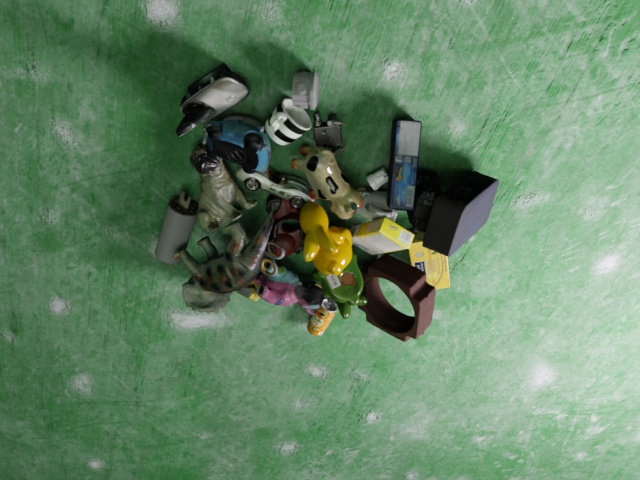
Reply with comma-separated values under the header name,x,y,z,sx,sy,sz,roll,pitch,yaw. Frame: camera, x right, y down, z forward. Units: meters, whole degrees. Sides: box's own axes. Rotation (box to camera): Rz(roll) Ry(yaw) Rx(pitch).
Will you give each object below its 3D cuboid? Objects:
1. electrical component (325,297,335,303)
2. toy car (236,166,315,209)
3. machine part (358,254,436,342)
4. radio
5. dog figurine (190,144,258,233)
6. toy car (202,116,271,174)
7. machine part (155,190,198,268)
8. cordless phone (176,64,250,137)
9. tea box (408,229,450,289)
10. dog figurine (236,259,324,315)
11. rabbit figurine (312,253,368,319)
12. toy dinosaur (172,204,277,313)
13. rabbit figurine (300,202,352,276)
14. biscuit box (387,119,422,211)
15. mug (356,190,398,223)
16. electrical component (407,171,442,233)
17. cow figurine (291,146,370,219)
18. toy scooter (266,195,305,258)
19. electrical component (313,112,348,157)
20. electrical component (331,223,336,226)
name,x,y,z,sx,sy,sz,roll,pitch,yaw
electrical component,0.047,0.151,1.522,0.094,0.021,0.063,10,125,-4
toy car,-0.103,-0.135,1.290,0.202,0.073,0.056,21,124,-13
machine part,0.201,0.152,1.423,0.202,0.087,0.200,24,133,32
radio,0.328,-0.066,1.238,0.073,0.229,0.131,26,128,27
dog figurine,-0.269,-0.127,1.303,0.172,0.121,0.190,-28,102,25
toy car,-0.179,-0.226,1.211,0.162,0.103,0.109,20,146,1
machine part,-0.369,-0.022,1.378,0.079,0.079,0.243,19,123,-12
cordless phone,-0.233,-0.284,1.123,0.147,0.184,0.088,-26,116,19
tea box,0.285,0.050,1.415,0.098,0.068,0.169,-11,125,9
dog figurine,-0.095,0.135,1.464,0.219,0.108,0.192,27,160,-38
rabbit figurine,0.060,0.118,1.420,0.121,0.170,0.159,-35,90,-13
toy dinosaur,-0.226,0.066,1.345,0.405,0.131,0.192,-22,101,35
rabbit figurine,-0.003,-0.004,1.278,0.122,0.162,0.173,-16,115,15
biscuit box,0.190,-0.169,1.221,0.059,0.063,0.202,3,102,-2
mug,0.135,-0.079,1.309,0.107,0.109,0.080,13,116,4
electrical component,0.244,-0.096,1.271,0.058,0.134,0.114,7,123,-3
cow figurine,0.032,-0.130,1.248,0.127,0.085,0.194,3,134,43
toy scooter,-0.070,-0.030,1.367,0.135,0.075,0.183,4,121,-1
electrical component,0.024,-0.242,1.229,0.078,0.045,0.102,-1,126,1
electrical component,0.009,0.017,1.407,0.119,0.048,0.074,-32,109,20
